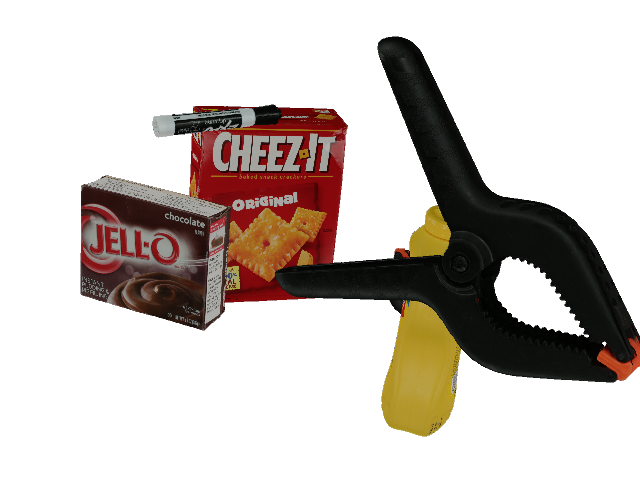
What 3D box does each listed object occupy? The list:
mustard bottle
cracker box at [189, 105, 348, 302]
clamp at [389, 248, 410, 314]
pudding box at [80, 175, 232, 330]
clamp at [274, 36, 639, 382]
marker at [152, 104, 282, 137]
[{"bbox_3d":[0.090,0.049,0.824,0.058,0.192,0.096,14,26,12],"label":"mustard bottle"},{"bbox_3d":[-0.063,-0.038,1.195,0.164,0.214,0.072,-1,23,-17],"label":"cracker box"},{"bbox_3d":[0.130,0.069,1.064,0.120,0.039,0.171,-3,44,-24],"label":"clamp"},{"bbox_3d":[-0.124,0.008,0.794,0.114,0.090,0.039,13,24,19],"label":"pudding box"},{"bbox_3d":[0.080,-0.002,0.564,0.210,0.165,0.036,29,25,25],"label":"clamp"},{"bbox_3d":[-0.092,-0.109,0.967,0.121,0.020,0.020,-9,4,-24],"label":"marker"}]
